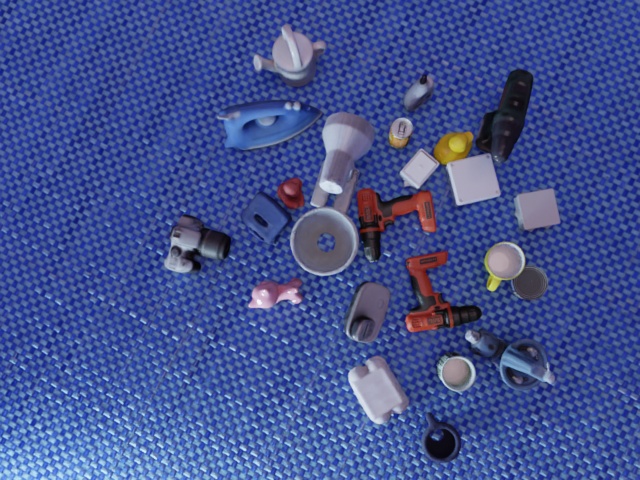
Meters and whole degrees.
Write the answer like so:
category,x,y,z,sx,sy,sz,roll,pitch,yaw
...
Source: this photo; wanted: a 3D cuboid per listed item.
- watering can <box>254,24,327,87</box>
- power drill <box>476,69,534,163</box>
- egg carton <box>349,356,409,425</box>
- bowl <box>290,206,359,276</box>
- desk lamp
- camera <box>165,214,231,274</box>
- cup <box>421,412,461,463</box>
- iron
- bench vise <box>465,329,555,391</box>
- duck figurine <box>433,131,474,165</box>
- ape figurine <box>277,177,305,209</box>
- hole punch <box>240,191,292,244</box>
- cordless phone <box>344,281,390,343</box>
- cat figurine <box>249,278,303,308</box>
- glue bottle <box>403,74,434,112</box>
category,x,y,z,sx,sy,sz,roll,pitch,yaw
watering can,-0.071,-0.446,1.383,0.173,0.194,0.101,-39,85,0
power drill,0.430,-0.271,1.341,0.075,0.208,0.230,17,87,4
egg carton,0.139,0.363,1.384,0.107,0.069,0.150,-32,85,0
bowl,0.013,0.005,1.410,0.167,0.075,0.167,0,86,3
desk lamp,0.049,-0.176,1.351,0.118,0.213,0.203,16,87,4
camera,-0.298,0.019,1.411,0.136,0.101,0.143,15,87,4
cup,0.276,0.458,1.358,0.091,0.095,0.118,-25,85,1
iron,-0.124,-0.306,1.403,0.258,0.141,0.119,-12,86,2
bench vise,0.431,0.279,1.300,0.207,0.220,0.121,11,87,4
duck figurine,0.330,-0.232,1.405,0.104,0.086,0.077,-31,85,1
ape figurine,-0.071,-0.120,1.414,0.076,0.092,0.078,26,88,4
hole punch,-0.134,-0.052,1.413,0.108,0.091,0.101,42,89,5
cordless phone,0.111,0.171,1.340,0.094,0.185,0.148,16,87,4
cat figurine,-0.108,0.129,1.386,0.127,0.118,0.067,-9,86,2
glue bottle,0.242,-0.363,1.374,0.078,0.173,0.037,-36,85,0
